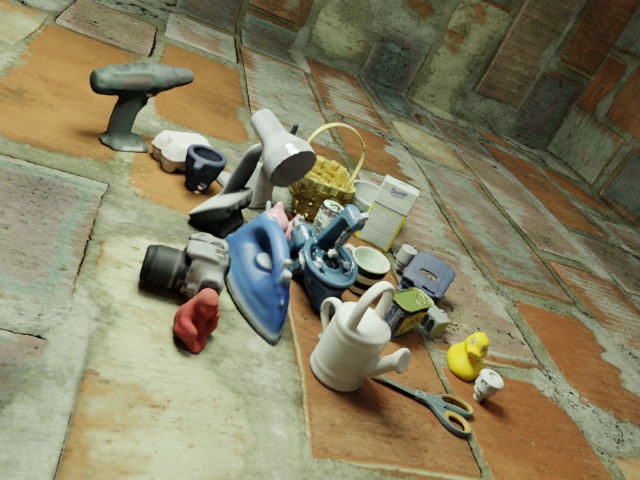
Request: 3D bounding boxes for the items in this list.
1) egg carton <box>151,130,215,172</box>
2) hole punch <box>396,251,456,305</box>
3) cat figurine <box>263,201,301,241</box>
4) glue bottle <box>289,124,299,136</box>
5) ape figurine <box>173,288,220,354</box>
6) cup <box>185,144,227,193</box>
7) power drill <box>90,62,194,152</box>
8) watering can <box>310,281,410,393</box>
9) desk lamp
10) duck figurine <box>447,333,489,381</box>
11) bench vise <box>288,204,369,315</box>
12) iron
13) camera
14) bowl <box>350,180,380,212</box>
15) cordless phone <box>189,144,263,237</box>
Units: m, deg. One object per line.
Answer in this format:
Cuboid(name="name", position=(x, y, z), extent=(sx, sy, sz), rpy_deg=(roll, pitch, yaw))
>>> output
Cuboid(name="egg carton", position=(-0.318, -0.207, 1.356), extent=(0.151, 0.069, 0.107), rpy_deg=(-4, 40, -45))
Cuboid(name="hole punch", position=(0.244, 0.093, 1.307), extent=(0.108, 0.091, 0.101), rpy_deg=(32, 27, 11))
Cuboid(name="cat figurine", position=(-0.087, -0.026, 1.192), extent=(0.067, 0.117, 0.128), rpy_deg=(41, 30, 26))
Cuboid(name="glue bottle", position=(-0.094, -0.221, 1.466), extent=(0.078, 0.173, 0.037), rpy_deg=(8, 32, -32))
Cuboid(name="ape figurine", position=(-0.184, 0.116, 0.885), extent=(0.078, 0.092, 0.076), rpy_deg=(-6, 41, -47))
Cuboid(name="cup", position=(-0.266, -0.149, 1.272), extent=(0.092, 0.095, 0.118), rpy_deg=(24, 27, -5))
Cuboid(name="power drill", position=(-0.411, -0.307, 1.296), extent=(0.230, 0.208, 0.075), rpy_deg=(-5, 41, -46))
Cuboid(name="watering can", position=(0.072, 0.152, 0.936), extent=(0.172, 0.194, 0.101), rpy_deg=(31, 27, 9))
Cuboid(name="desk lamp", position=(-0.125, -0.177, 1.317), extent=(0.118, 0.213, 0.202), rpy_deg=(-8, 43, -48))
Cuboid(name="duck figurine", position=(0.305, 0.221, 1.143), extent=(0.077, 0.086, 0.105), rpy_deg=(32, 27, 11))
Cuboid(name="bench vise", position=(0.003, 0.006, 1.103), extent=(0.207, 0.219, 0.122), rpy_deg=(40, 30, 25))
Cuboid(name="iron", position=(-0.090, 0.047, 1.034), extent=(0.119, 0.141, 0.257), rpy_deg=(10, 31, -29))
Cuboid(name="camera", position=(-0.227, 0.037, 0.974), extent=(0.137, 0.101, 0.143), rpy_deg=(18, 28, -18))
Cuboid(name="bowl", position=(0.140, -0.090, 1.553), extent=(0.168, 0.074, 0.167), rpy_deg=(21, 27, -11))
Cuboid(name="cordless phone", position=(-0.185, -0.113, 1.182), extent=(0.094, 0.185, 0.148), rpy_deg=(28, 27, 3))
